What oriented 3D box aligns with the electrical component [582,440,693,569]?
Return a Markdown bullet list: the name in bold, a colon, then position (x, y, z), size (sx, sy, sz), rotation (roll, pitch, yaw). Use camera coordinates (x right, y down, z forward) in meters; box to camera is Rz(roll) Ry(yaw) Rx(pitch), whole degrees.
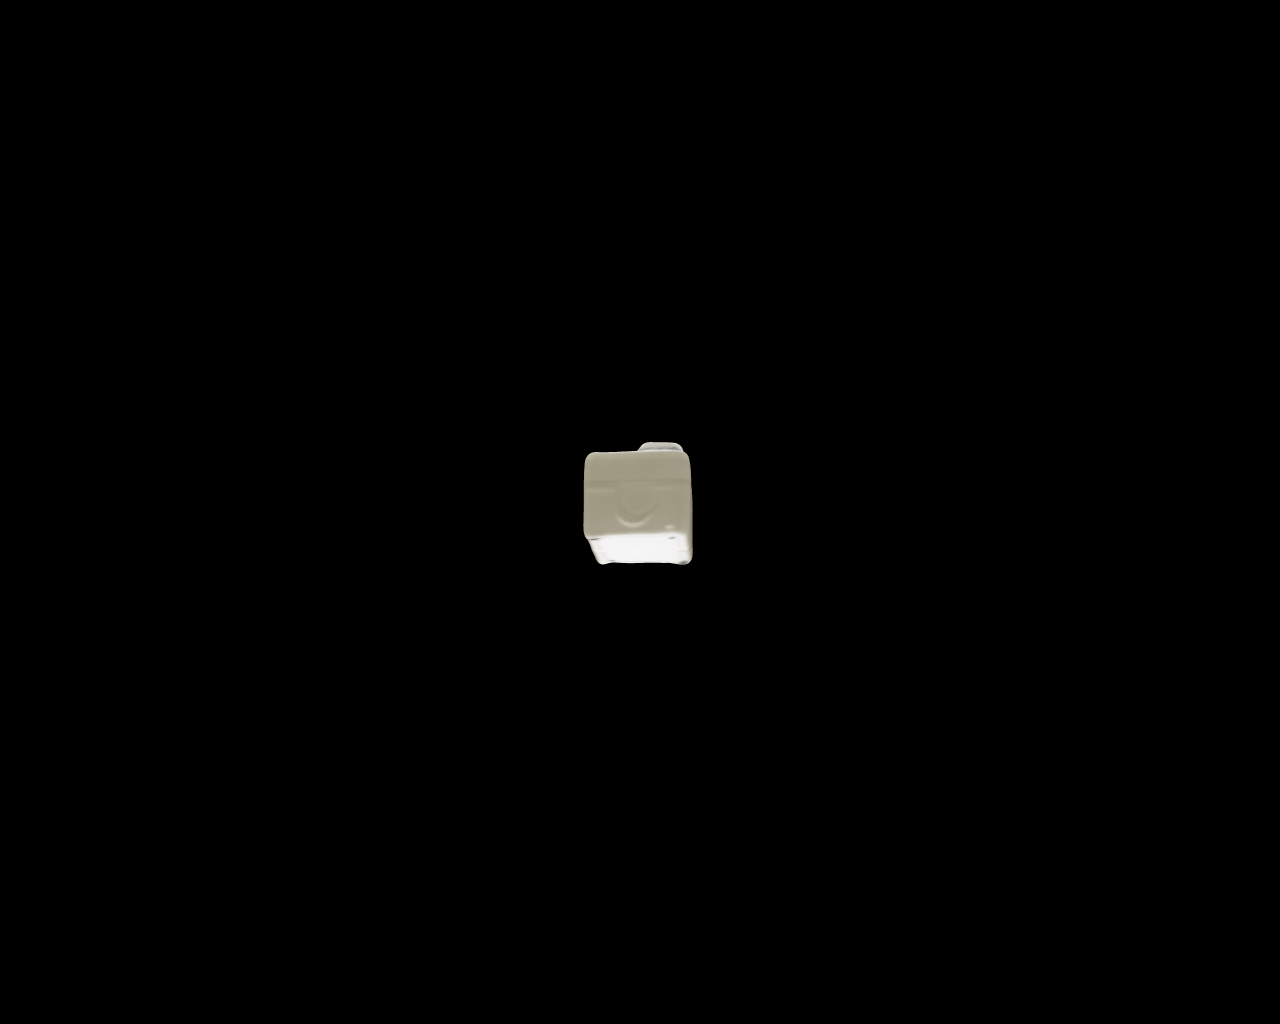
- **electrical component**: position (0.001, -0.003, 0.650), size (0.062, 0.061, 0.096), rotation (-1, -15, 4)
